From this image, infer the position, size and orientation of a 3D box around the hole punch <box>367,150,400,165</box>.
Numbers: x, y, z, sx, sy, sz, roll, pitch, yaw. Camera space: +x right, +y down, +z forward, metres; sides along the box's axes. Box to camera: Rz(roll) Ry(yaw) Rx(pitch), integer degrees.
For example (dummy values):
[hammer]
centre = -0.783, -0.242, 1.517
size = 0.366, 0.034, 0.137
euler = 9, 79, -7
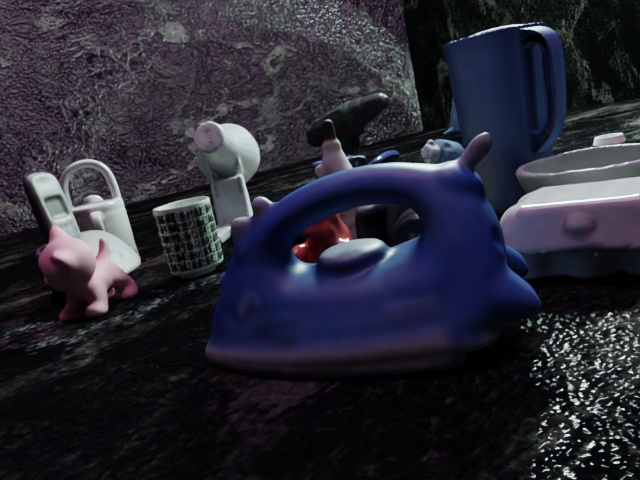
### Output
[hole punch]
centre = 0.108, -0.128, 1.156
size = 0.100, 0.091, 0.109
euler = -4, 14, 35

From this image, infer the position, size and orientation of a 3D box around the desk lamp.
[desk lamp]
centre = -0.171, -0.112, 1.059
size = 0.118, 0.214, 0.203
euler = -12, 11, 3

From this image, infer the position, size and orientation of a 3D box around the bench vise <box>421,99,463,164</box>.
[bench vise]
centre = 0.260, -0.196, 0.997
size = 0.121, 0.220, 0.208
euler = -4, 14, 36

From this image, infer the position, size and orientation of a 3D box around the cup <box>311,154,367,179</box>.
[cup]
centre = 0.048, -0.129, 1.216
size = 0.117, 0.095, 0.092
euler = -10, 11, 9

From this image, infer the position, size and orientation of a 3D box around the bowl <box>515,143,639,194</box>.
[bowl]
centre = 0.308, -0.057, 0.634
size = 0.167, 0.075, 0.167
euler = -12, 11, 3

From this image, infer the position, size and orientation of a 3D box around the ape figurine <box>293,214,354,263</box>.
[ape figurine]
centre = 0.006, 0.002, 0.617
size = 0.076, 0.092, 0.077
euler = -22, 15, -41

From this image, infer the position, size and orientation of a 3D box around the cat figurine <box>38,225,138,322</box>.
[cat figurine]
centre = -0.294, 0.034, 0.710
size = 0.067, 0.118, 0.128
euler = -9, 12, 16

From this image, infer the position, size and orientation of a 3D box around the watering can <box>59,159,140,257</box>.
[watering can]
centre = -0.393, -0.043, 1.001
size = 0.101, 0.194, 0.172
euler = -22, 15, -41

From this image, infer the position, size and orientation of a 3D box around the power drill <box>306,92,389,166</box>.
[power drill]
centre = 0.075, -0.209, 1.289
size = 0.228, 0.208, 0.076
euler = -3, 15, 39

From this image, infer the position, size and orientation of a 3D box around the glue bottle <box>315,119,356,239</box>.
[glue bottle]
centre = 0.025, -0.081, 0.799
size = 0.077, 0.173, 0.037
euler = -5, 14, 33

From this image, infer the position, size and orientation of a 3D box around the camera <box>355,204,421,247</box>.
[camera]
centre = 0.098, -0.017, 0.591
size = 0.143, 0.101, 0.137
euler = -8, 12, 20

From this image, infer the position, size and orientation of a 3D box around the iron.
[iron]
centre = 0.017, 0.014, 0.419
size = 0.257, 0.141, 0.119
euler = -9, 12, 15

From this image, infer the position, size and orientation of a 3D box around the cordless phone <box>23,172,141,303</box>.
[cordless phone]
centre = -0.351, -0.014, 0.838
size = 0.094, 0.185, 0.148
euler = -9, 12, 17

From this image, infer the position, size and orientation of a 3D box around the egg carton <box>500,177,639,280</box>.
[egg carton]
centre = 0.232, -0.009, 0.492
size = 0.149, 0.069, 0.107
euler = -4, 14, 34
